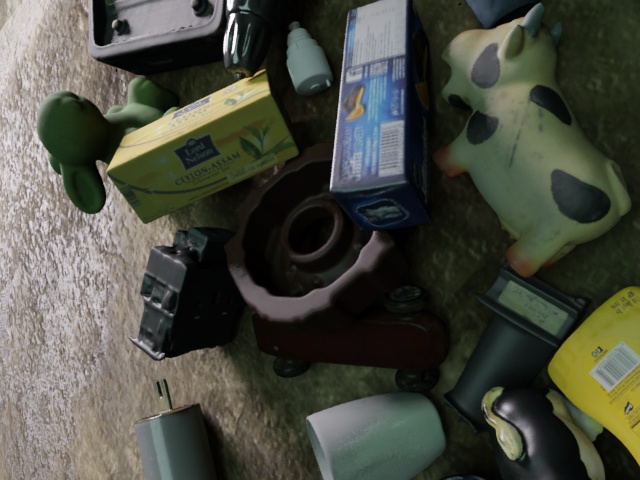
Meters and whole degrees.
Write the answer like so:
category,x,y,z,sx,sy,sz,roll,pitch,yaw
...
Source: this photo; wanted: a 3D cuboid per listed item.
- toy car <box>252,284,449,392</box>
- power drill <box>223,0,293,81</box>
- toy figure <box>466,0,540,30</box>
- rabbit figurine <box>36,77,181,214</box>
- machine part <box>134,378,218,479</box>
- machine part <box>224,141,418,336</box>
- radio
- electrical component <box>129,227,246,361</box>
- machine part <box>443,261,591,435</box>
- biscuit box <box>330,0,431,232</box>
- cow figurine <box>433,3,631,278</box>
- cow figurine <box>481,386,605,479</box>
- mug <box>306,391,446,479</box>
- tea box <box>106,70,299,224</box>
category,x,y,z,sx,sy,sz,roll,pitch,yaw
toy car,0.023,0.088,0.510,0.202,0.053,0.089,-4,107,33
power drill,0.006,-0.269,0.501,0.207,0.086,0.232,-5,74,36
toy figure,0.127,-0.248,0.436,0.058,0.064,0.154,-25,85,46
rabbit figurine,-0.247,-0.117,0.613,0.159,0.170,0.121,-45,66,23
machine part,-0.153,0.276,0.604,0.079,0.079,0.243,-23,76,30
machine part,-0.001,-0.001,0.485,0.179,0.056,0.179,-16,55,24
radio,-0.172,-0.274,0.624,0.230,0.073,0.131,3,90,33
electrical component,-0.129,0.052,0.570,0.058,0.115,0.134,24,104,28
machine part,0.152,0.092,0.439,0.084,0.039,0.138,28,102,21
biscuit box,0.054,-0.107,0.438,0.059,0.062,0.203,-8,58,25
cow figurine,0.157,-0.085,0.411,0.127,0.085,0.195,-41,66,31
cow figurine,0.166,0.176,0.354,0.068,0.098,0.167,-46,30,27
mug,0.049,0.174,0.471,0.107,0.109,0.080,-16,86,-11
tea box,-0.112,-0.094,0.531,0.170,0.068,0.098,-25,32,5
